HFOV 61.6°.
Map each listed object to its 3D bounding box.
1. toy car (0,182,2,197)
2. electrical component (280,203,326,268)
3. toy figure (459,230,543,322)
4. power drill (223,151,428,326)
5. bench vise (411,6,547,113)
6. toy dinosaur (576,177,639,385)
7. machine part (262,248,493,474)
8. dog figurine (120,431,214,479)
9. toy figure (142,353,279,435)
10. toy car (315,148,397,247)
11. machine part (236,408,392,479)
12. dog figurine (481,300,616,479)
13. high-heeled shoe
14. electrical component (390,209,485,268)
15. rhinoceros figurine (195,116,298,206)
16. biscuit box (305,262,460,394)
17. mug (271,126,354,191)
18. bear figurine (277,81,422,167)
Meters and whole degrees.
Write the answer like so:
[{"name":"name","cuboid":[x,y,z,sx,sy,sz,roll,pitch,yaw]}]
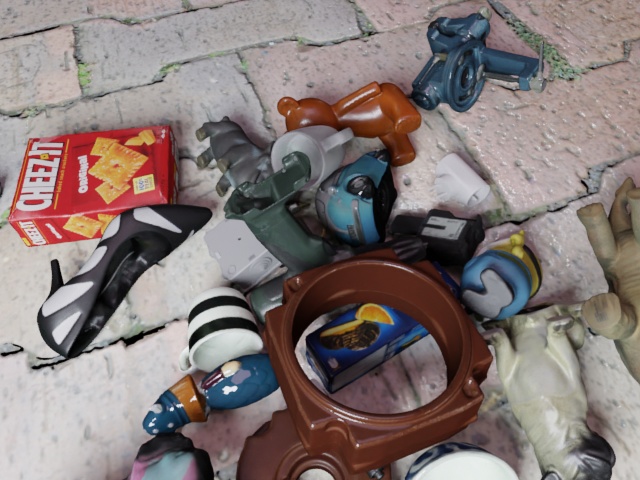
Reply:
[{"name":"toy car","cuboid":[-0.516,-0.022,0.750,0.089,0.053,0.202,2,49,-12]},{"name":"electrical component","cuboid":[-0.036,-0.007,0.750,0.078,0.045,0.102,-18,56,-16]},{"name":"toy figure","cuboid":[0.221,0.051,0.653,0.082,0.180,0.089,-21,93,28]},{"name":"power drill","cuboid":[-0.001,-0.002,0.646,0.232,0.207,0.086,-29,38,3]},{"name":"bench vise","cuboid":[0.277,-0.299,0.911,0.241,0.128,0.223,27,64,38]},{"name":"toy dinosaur","cuboid":[0.366,0.103,0.575,0.105,0.198,0.471,-18,37,35]},{"name":"machine part","cuboid":[0.055,0.114,0.554,0.201,0.087,0.201,-17,52,-14]},{"name":"dog figurine","cuboid":[-0.171,0.280,0.472,0.219,0.108,0.191,-16,59,3]},{"name":"toy figure","cuboid":[-0.123,0.175,0.606,0.154,0.058,0.064,-18,96,-12]},{"name":"toy car","cuboid":[0.046,-0.060,0.759,0.103,0.109,0.162,1,43,21]},{"name":"machine part","cuboid":[-0.005,0.255,0.552,0.179,0.056,0.179,0,53,0]},{"name":"dog figurine","cuboid":[0.267,0.174,0.610,0.172,0.121,0.190,-15,87,-50]},{"name":"high-heeled shoe","cuboid":[-0.239,0.046,0.690,0.249,0.086,0.145,-23,60,-11]},{"name":"electrical component","cuboid":[0.159,-0.003,0.743,0.119,0.047,0.075,5,48,33]},{"name":"rhinoceros figurine","cuboid":[-0.111,-0.114,0.817,0.112,0.073,0.190,-27,56,-31]},{"name":"biscuit box","cuboid":[0.081,0.104,0.661,0.203,0.059,0.063,-27,59,-19]},{"name":"mug","cuboid":[0.000,-0.127,0.748,0.080,0.109,0.107,55,33,-4]},{"name":"bear figurine","cuboid":[0.041,-0.174,0.830,0.196,0.120,0.132,-15,59,-9]}]
